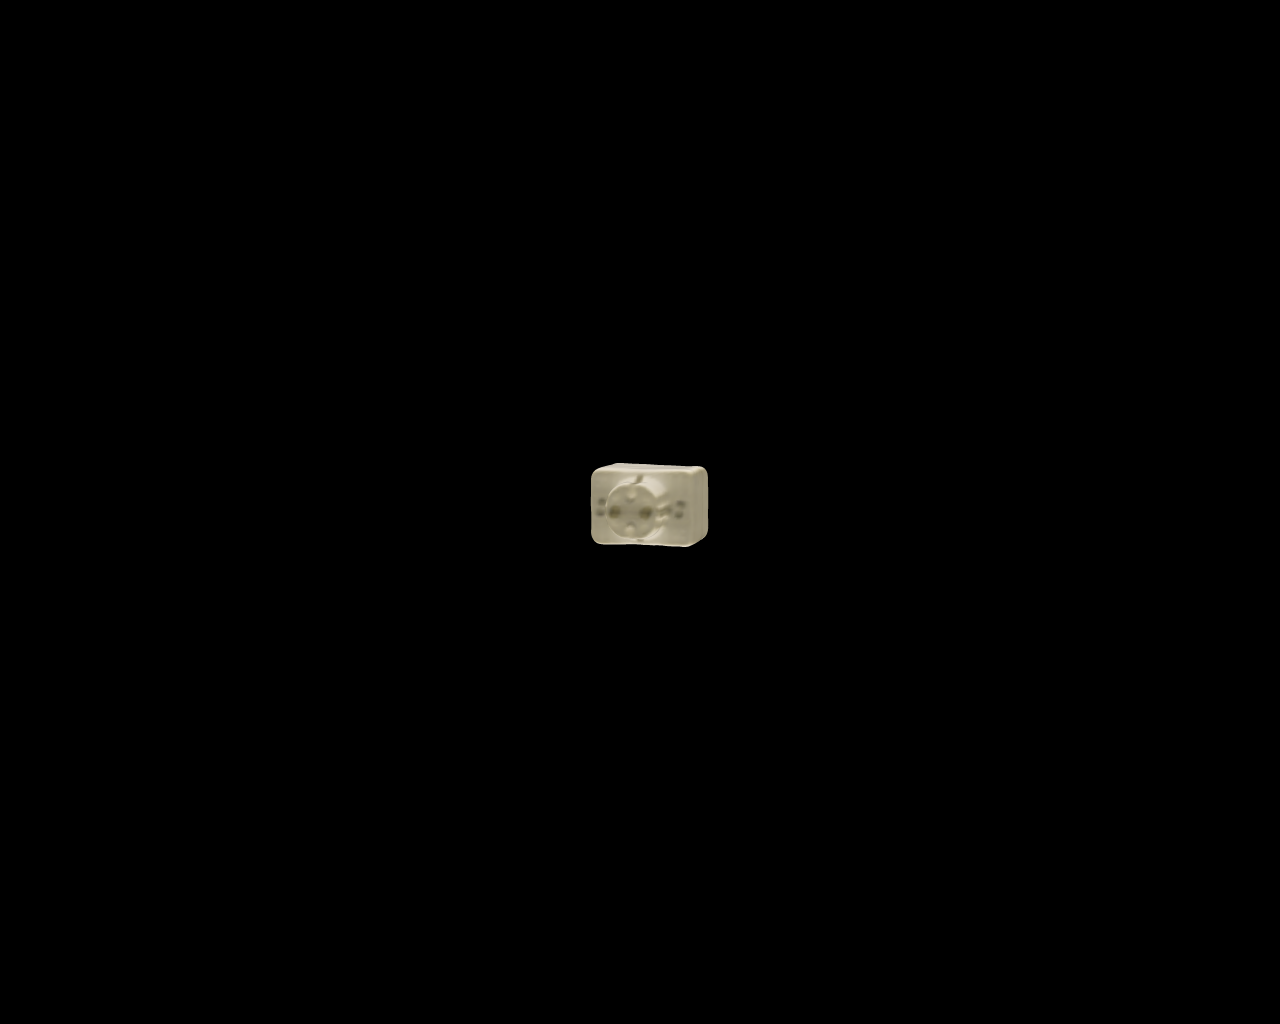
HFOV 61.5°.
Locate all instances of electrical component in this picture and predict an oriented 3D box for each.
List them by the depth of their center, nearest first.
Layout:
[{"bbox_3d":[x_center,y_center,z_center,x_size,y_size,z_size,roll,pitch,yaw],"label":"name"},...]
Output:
[{"bbox_3d":[0.001,-0.003,0.650,0.066,0.047,0.077,2,8,18],"label":"electrical component"}]
